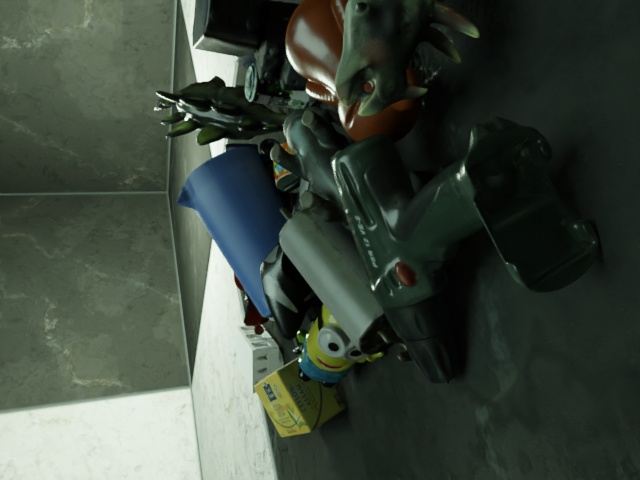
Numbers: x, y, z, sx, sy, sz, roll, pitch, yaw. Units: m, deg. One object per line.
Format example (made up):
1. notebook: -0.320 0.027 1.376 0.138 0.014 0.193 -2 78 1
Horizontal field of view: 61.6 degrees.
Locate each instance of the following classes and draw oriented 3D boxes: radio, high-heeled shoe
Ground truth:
1. radio: -0.107 -0.352 0.663 0.131 0.073 0.229 -143 58 -65
2. high-heeled shoe: -0.001 -0.002 0.691 0.145 0.086 0.248 -19 67 44

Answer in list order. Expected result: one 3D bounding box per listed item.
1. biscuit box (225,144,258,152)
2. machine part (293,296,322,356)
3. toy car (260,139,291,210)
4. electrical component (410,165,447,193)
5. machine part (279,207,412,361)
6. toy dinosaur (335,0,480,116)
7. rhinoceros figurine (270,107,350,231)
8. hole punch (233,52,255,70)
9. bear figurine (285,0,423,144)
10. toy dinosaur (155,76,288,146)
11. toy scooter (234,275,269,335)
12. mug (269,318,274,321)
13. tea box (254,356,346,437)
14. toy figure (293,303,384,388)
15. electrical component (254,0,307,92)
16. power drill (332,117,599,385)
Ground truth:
1. biscuit box: -0.136 -0.071 0.958 0.062 0.059 0.202 115 151 -71
2. machine part: -0.018 0.140 0.840 0.138 0.039 0.084 108 156 -47
3. toy car: -0.079 -0.085 0.953 0.089 0.053 0.202 110 155 -58
4. electrical component: 0.101 -0.036 0.514 0.063 0.021 0.093 -115 30 -47
5. machine part: 0.028 0.039 0.589 0.243 0.079 0.079 49 140 35
6. toy dinosaur: 0.042 -0.288 0.480 0.131 0.192 0.405 102 172 -50
7. rhinoceros figurine: 0.011 -0.091 0.595 0.073 0.112 0.190 -52 42 23
8. hole punch: -0.070 -0.289 0.827 0.142 0.116 0.092 -161 62 -69
9. bear figurine: 0.053 -0.170 0.539 0.196 0.132 0.120 50 143 31
10. toy dinosaur: -0.154 -0.220 0.937 0.472 0.198 0.104 13 120 36
11. toy scooter: -0.129 0.112 1.088 0.184 0.075 0.135 -122 34 -45
12. mug: -0.066 0.083 0.917 0.110 0.081 0.107 -13 91 63
13. tea box: -0.036 0.236 0.814 0.098 0.068 0.169 57 154 11
14. toy figure: 0.017 0.127 0.681 0.180 0.082 0.089 114 148 -56
15. electrical component: -0.026 -0.250 0.699 0.058 0.115 0.134 108 152 -51
16. power drill: 0.103 0.011 0.418 0.232 0.086 0.207 65 160 1
